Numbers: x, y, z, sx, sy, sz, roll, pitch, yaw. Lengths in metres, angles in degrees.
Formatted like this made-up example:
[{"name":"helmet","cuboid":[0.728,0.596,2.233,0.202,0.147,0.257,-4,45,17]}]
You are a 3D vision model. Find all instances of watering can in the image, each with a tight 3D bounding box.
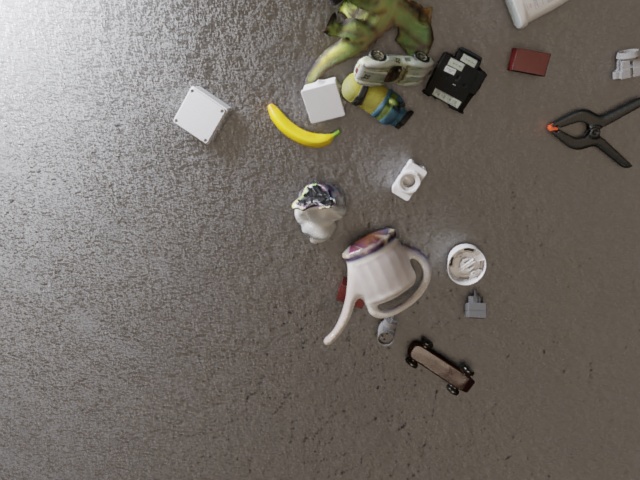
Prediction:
[{"name":"watering can","cuboid":[0.127,0.109,1.330,0.349,0.104,0.223,-28,97,-13]}]

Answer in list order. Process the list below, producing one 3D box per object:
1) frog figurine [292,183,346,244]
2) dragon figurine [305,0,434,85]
[{"name":"frog figurine","cuboid":[0.004,-0.068,1.349,0.137,0.125,0.156,-15,142,5]},{"name":"dragon figurine","cuboid":[0.145,-0.485,1.190,0.242,0.125,0.401,25,126,-7]}]
